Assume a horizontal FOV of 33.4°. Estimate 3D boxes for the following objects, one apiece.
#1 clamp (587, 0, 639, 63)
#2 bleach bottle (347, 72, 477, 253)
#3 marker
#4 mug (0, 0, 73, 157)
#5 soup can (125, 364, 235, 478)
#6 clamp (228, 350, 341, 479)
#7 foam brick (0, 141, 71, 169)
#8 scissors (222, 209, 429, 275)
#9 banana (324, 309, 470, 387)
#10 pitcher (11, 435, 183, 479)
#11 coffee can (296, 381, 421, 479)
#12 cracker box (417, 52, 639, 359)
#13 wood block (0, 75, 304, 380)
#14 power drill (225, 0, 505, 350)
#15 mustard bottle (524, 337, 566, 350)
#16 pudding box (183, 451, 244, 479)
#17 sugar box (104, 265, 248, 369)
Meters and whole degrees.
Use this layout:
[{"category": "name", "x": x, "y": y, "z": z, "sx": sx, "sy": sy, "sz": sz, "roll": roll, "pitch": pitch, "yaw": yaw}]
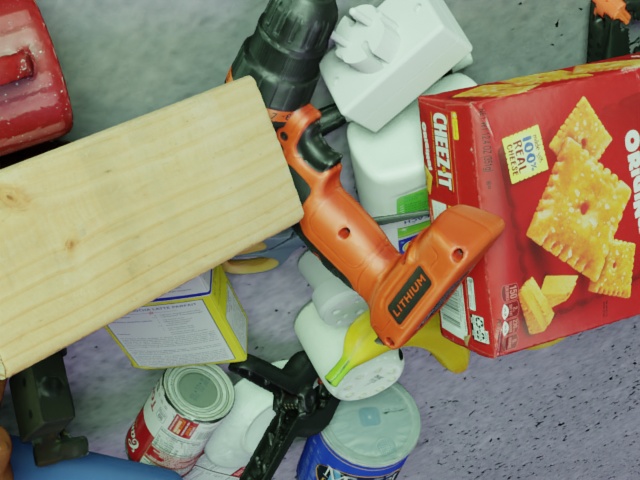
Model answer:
[{"category": "clamp", "x": 0.247, "y": -0.123, "z": 0.787, "sx": 0.209, "sy": 0.036, "sz": 0.165, "roll": 16, "pitch": 121, "yaw": -45}, {"category": "bleach bottle", "x": 0.086, "y": -0.019, "z": 0.819, "sx": 0.102, "sy": 0.068, "sz": 0.251, "roll": -23, "pitch": 151, "yaw": -2}, {"category": "marker", "x": 0.044, "y": -0.099, "z": 0.710, "sx": 0.121, "sy": 0.020, "sz": 0.020, "roll": -26, "pitch": 148, "yaw": 2}, {"category": "mug", "x": -0.170, "y": -0.079, "z": 0.519, "sx": 0.081, "sy": 0.093, "sz": 0.117, "roll": -20, "pitch": -169, "yaw": -16}, {"category": "soup can", "x": -0.122, "y": 0.157, "z": 0.932, "sx": 0.068, "sy": 0.068, "sz": 0.102, "roll": 0, "pitch": 140, "yaw": -33}, {"category": "clamp", "x": -0.026, "y": 0.154, "z": 0.952, "sx": 0.039, "sy": 0.120, "sz": 0.171, "roll": 8, "pitch": -175, "yaw": 33}, {"category": "foam brick", "x": -0.166, "y": -0.025, "z": 0.650, "sx": 0.078, "sy": 0.053, "sz": 0.051, "roll": -2, "pitch": 142, "yaw": -30}, {"category": "scissors", "x": -0.005, "y": 0.001, "z": 0.768, "sx": 0.202, "sy": 0.016, "sz": 0.096, "roll": -4, "pitch": 161, "yaw": 8}, {"category": "banana", "x": 0.076, "y": 0.082, "z": 0.882, "sx": 0.197, "sy": 0.037, "sz": 0.070, "roll": 5, "pitch": 122, "yaw": -50}, {"category": "pitcher", "x": -0.235, "y": 0.220, "z": 0.854, "sx": 0.242, "sy": 0.149, "sz": 0.145, "roll": 16, "pitch": 125, "yaw": -29}, {"category": "coffee can", "x": 0.036, "y": 0.212, "z": 1.086, "sx": 0.102, "sy": 0.103, "sz": 0.140, "roll": -11, "pitch": 146, "yaw": -20}, {"category": "cracker box", "x": 0.177, "y": -0.030, "z": 0.695, "sx": 0.213, "sy": 0.072, "sz": 0.164, "roll": -13, "pitch": 106, "yaw": -22}, {"category": "wood block", "x": -0.118, "y": -0.010, "z": 0.570, "sx": 0.091, "sy": 0.090, "sz": 0.205, "roll": -9, "pitch": -165, "yaw": 46}, {"category": "power drill", "x": 0.015, "y": -0.040, "z": 0.632, "sx": 0.057, "sy": 0.188, "sz": 0.185, "roll": -35, "pitch": 162, "yaw": -42}, {"category": "mustard bottle", "x": 0.200, "y": 0.043, "z": 0.951, "sx": 0.192, "sy": 0.096, "sz": 0.058, "roll": -31, "pitch": 148, "yaw": 11}, {"category": "pudding box", "x": -0.106, "y": 0.220, "z": 1.065, "sx": 0.090, "sy": 0.039, "sz": 0.113, "roll": -37, "pitch": 144, "yaw": 19}, {"category": "sugar box", "x": -0.115, "y": 0.036, "z": 0.761, "sx": 0.093, "sy": 0.048, "sz": 0.176, "roll": -5, "pitch": 147, "yaw": 7}]
